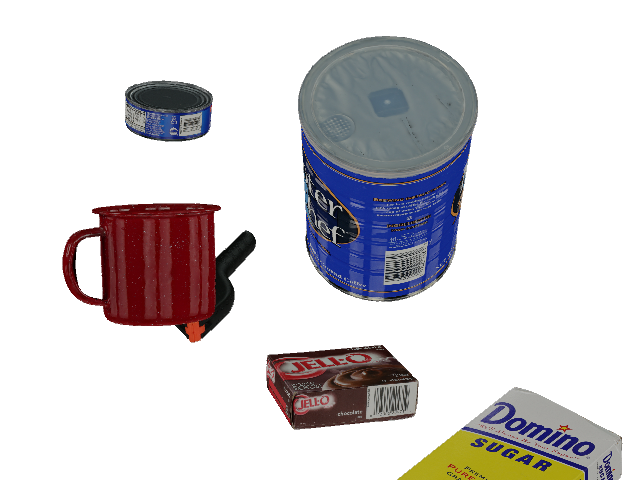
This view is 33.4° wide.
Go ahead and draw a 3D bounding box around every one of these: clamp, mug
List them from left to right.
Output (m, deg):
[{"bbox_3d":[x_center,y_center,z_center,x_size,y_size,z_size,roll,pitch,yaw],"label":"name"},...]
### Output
[{"bbox_3d":[-0.128,0.017,0.770,0.117,0.081,0.093,-4,7,-32],"label":"mug"},{"bbox_3d":[-0.123,0.043,1.171,0.120,0.039,0.171,-13,40,-3],"label":"clamp"}]

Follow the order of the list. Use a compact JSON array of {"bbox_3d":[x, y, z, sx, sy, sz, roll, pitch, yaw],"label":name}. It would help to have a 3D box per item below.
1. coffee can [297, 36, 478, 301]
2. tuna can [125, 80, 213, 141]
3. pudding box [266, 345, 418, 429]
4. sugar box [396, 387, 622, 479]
[{"bbox_3d":[0.040,-0.041,0.663,0.103,0.103,0.140,0,-34,2],"label":"coffee can"},{"bbox_3d":[-0.150,-0.128,1.053,0.086,0.034,0.086,5,27,-3],"label":"tuna can"},{"bbox_3d":[0.017,0.125,0.925,0.113,0.039,0.090,-1,16,-17],"label":"pudding box"},{"bbox_3d":[0.112,0.170,0.711,0.176,0.048,0.093,-33,39,-31],"label":"sugar box"}]
